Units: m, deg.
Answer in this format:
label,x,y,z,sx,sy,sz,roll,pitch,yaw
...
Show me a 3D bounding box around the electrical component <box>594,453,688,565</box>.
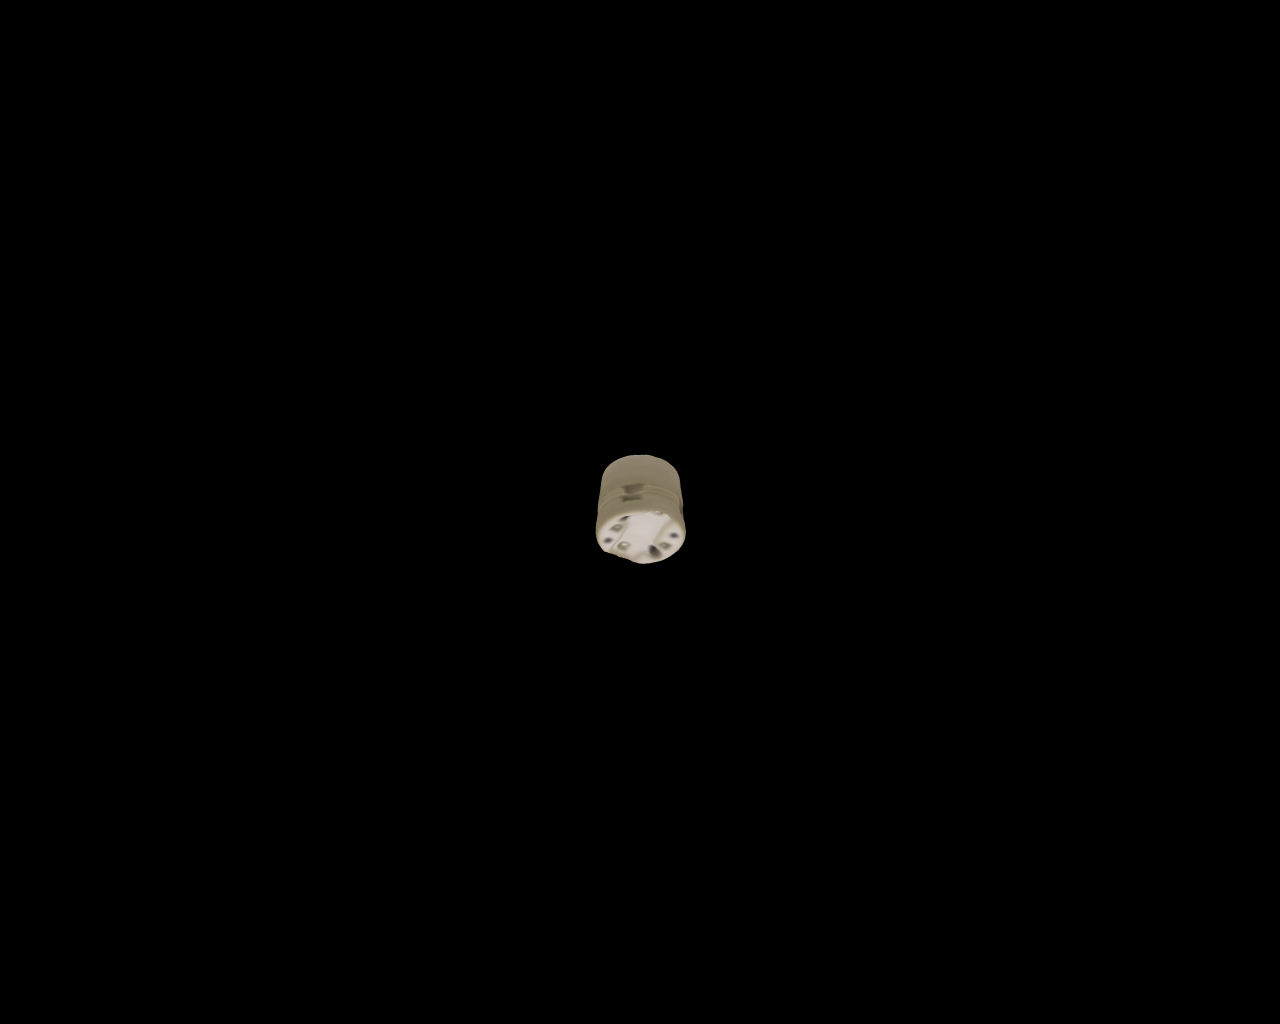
label,x,y,z,sx,sy,sz,roll,pitch,yaw
electrical component,0.001,-0.003,0.650,0.055,0.047,0.055,0,-37,0
